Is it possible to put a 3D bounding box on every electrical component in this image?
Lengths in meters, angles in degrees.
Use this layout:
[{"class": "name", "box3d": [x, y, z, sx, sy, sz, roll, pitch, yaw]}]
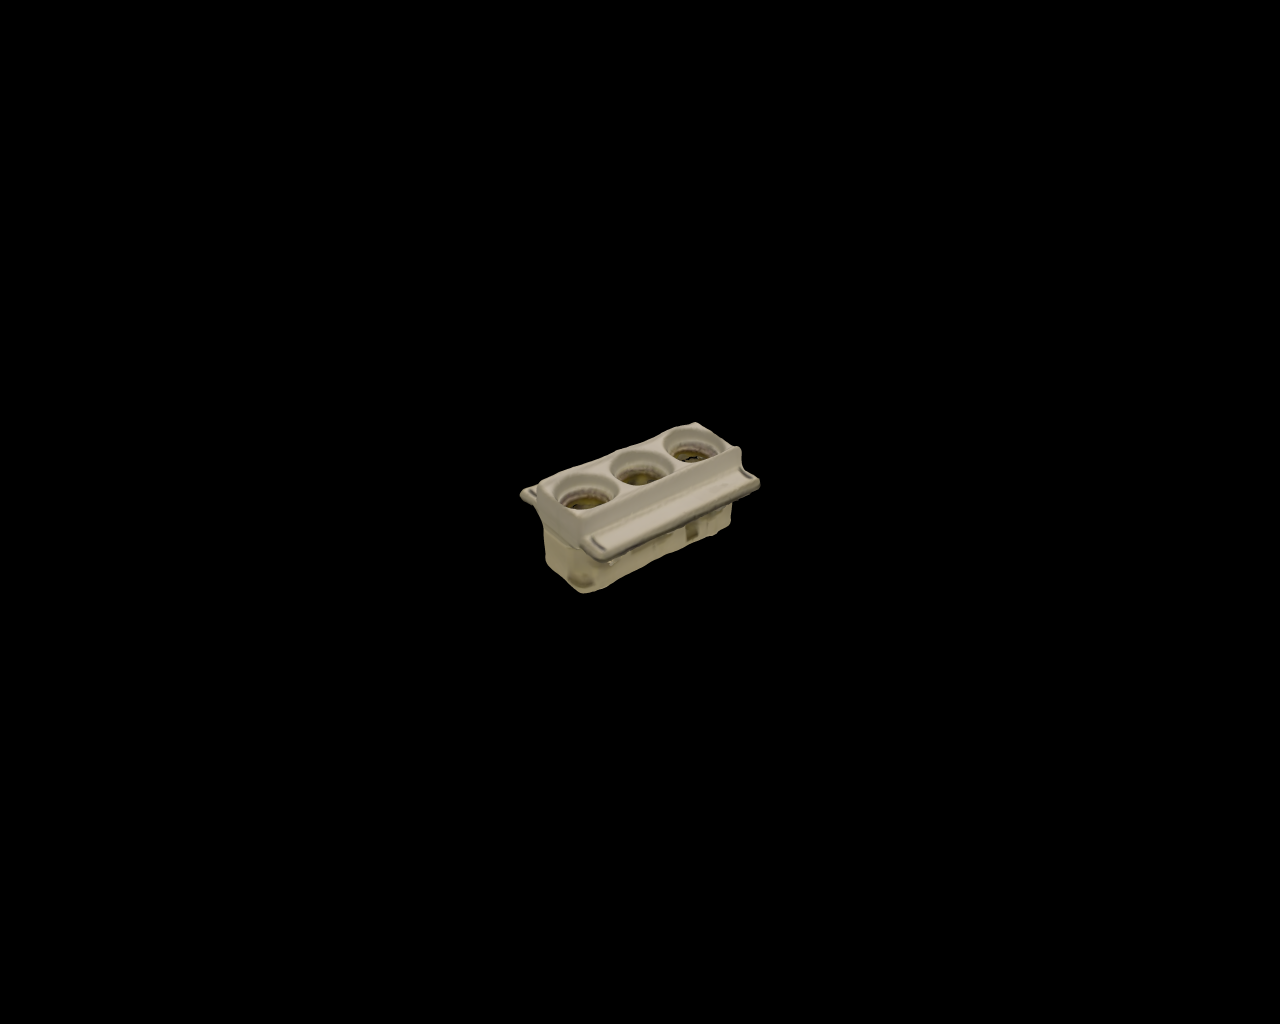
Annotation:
[{"class": "electrical component", "box3d": [0.001, -0.003, 0.650, 0.121, 0.063, 0.079, -24, 41, -31]}]
